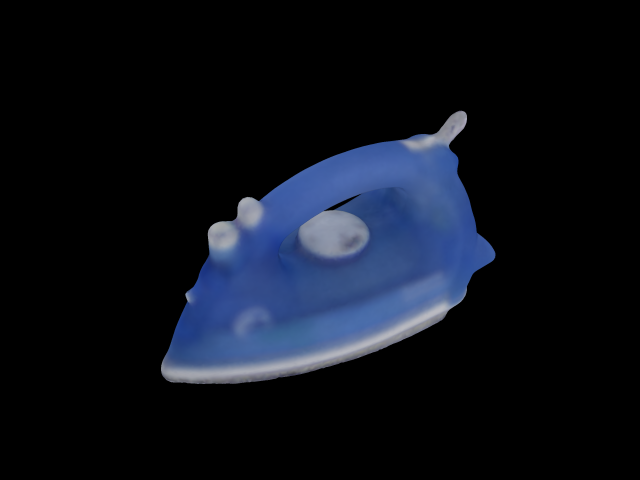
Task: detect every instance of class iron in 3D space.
[{"bbox_3d":[0.004,0.001,0.400,0.259,0.141,0.118,-21,45,-23],"label":"iron"}]
